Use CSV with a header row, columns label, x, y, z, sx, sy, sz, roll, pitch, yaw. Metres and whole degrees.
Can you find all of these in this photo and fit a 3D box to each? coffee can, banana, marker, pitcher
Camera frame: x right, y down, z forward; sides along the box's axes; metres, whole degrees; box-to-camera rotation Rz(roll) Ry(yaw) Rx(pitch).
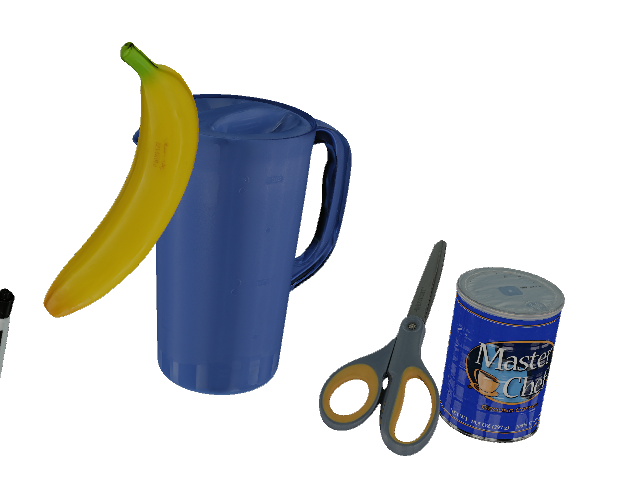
label,x,y,z,sx,sy,sz,roll,pitch,yaw
coffee can,0.175,0.110,1.043,0.103,0.140,0.103,5,23,-2
banana,-0.120,-0.033,0.676,0.069,0.198,0.037,9,28,-26
marker,-0.317,0.097,1.046,0.020,0.121,0.020,14,32,-9
pitcher,-0.070,0.003,0.912,0.149,0.243,0.144,13,23,17

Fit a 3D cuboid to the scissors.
label,x,y,z,sx,sy,sz,roll,pitch,yaw
scissors,0.050,0.074,0.807,0.096,0.201,0.016,-2,-44,6
